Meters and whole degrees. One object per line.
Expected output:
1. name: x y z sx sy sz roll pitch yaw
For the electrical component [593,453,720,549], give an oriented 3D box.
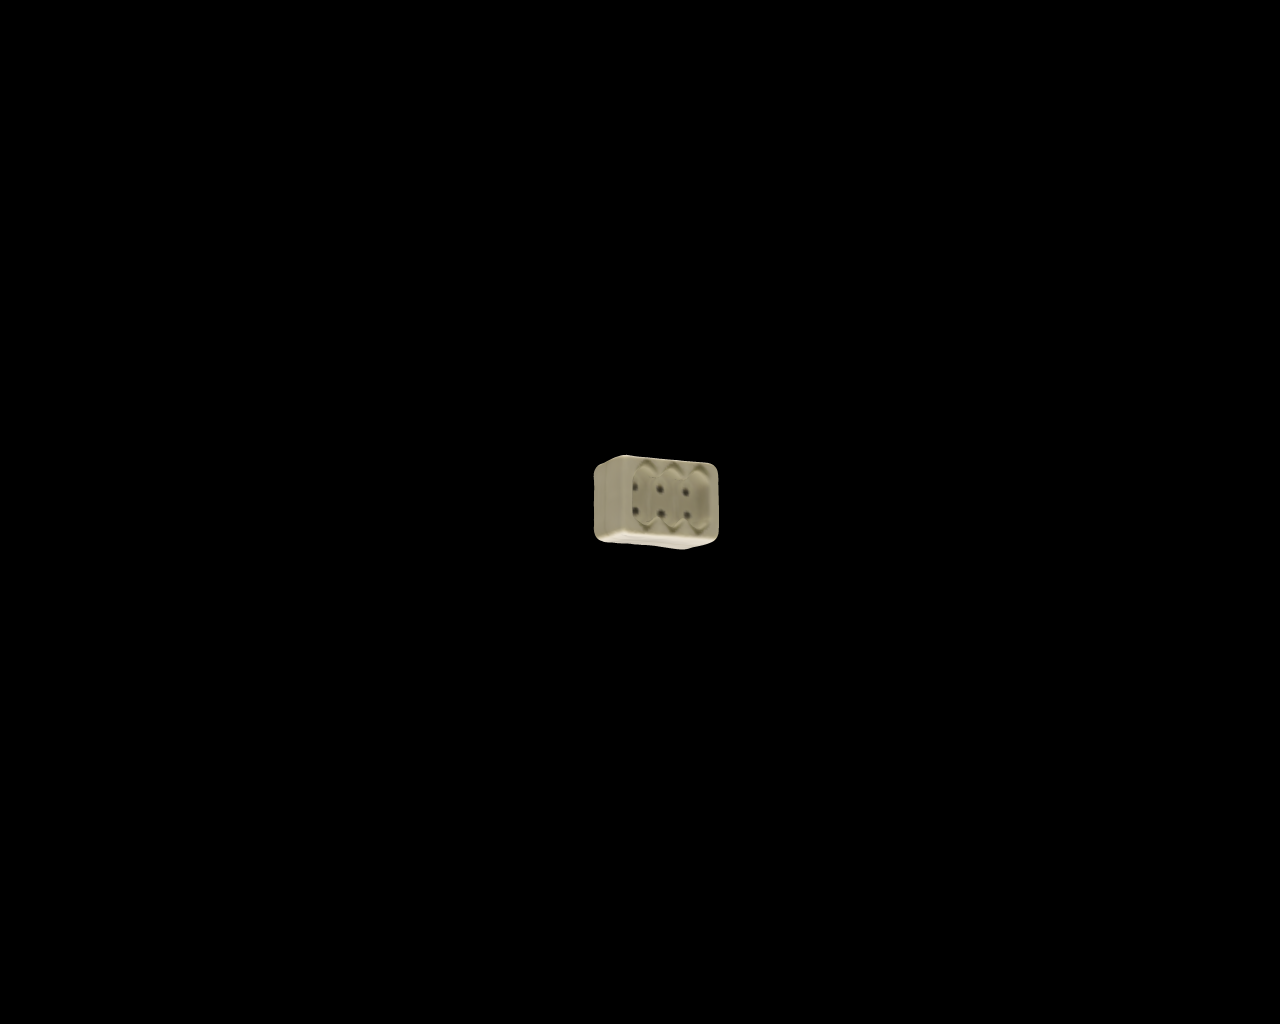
1. electrical component: 0.001 -0.003 0.650 0.066 0.047 0.076 5 -11 -28
